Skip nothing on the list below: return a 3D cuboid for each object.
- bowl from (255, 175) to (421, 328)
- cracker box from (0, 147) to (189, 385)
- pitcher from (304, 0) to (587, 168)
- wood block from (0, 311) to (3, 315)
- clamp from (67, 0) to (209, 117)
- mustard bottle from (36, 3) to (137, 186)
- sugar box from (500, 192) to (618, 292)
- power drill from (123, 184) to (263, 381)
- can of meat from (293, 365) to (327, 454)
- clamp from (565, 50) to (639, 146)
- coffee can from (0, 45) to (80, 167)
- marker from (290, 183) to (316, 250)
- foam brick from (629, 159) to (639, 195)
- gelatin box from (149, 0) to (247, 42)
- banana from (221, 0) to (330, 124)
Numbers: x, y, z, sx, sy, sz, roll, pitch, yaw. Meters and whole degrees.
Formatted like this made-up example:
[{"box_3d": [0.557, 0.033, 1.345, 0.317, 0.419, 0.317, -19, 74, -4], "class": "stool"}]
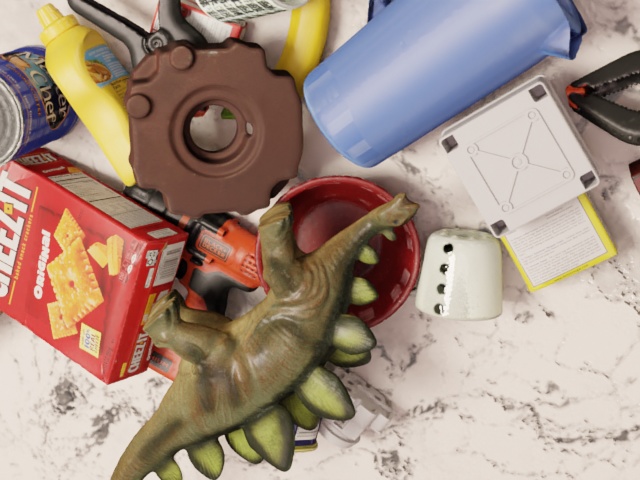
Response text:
[{"box_3d": [0.018, 0.009, 1.057, 0.162, 0.055, 0.162, 1, 105, 2], "class": "bowl"}, {"box_3d": [-0.253, 0.023, 1.094, 0.214, 0.072, 0.164, 29, 112, 25], "class": "cracker box"}, {"box_3d": [0.102, -0.181, 0.965, 0.243, 0.149, 0.145, -35, 114, 23], "class": "pitcher"}, {"box_3d": [-0.443, 0.022, 1.162, 0.091, 0.090, 0.206, -31, 99, 20], "class": "wood block"}, {"box_3d": [-0.164, -0.192, 1.024, 0.120, 0.039, 0.171, -16, 105, 18], "class": "clamp"}, {"box_3d": [-0.216, -0.148, 1.053, 0.058, 0.096, 0.191, -31, 99, 21], "class": "mustard bottle"}, {"box_3d": [0.202, -0.046, 1.021, 0.093, 0.048, 0.176, -27, 96, 18], "class": "sugar box"}, {"box_3d": [-0.150, 0.046, 1.121, 0.184, 0.057, 0.188, 29, 112, 9], "class": "power drill"}, {"box_3d": [-0.034, 0.159, 1.111, 0.057, 0.102, 0.084, 4, 110, -32], "class": "can of meat"}, {"box_3d": [0.329, -0.135, 0.949, 0.210, 0.036, 0.164, 11, 72, 24], "class": "clamp"}, {"box_3d": [-0.308, -0.133, 1.055, 0.103, 0.140, 0.103, 4, 108, 11], "class": "coffee can"}, {"box_3d": [-0.007, 0.001, 1.096, 0.020, 0.020, 0.121, -10, 105, 15], "class": "marker"}, {"box_3d": [0.332, -0.059, 0.984, 0.078, 0.053, 0.051, -27, 100, 20], "class": "foam brick"}, {"box_3d": [-0.125, -0.195, 1.054, 0.089, 0.030, 0.073, 22, 112, 5], "class": "gelatin box"}, {"box_3d": [-0.030, -0.185, 1.031, 0.069, 0.037, 0.198, 29, 111, 1], "class": "banana"}]
